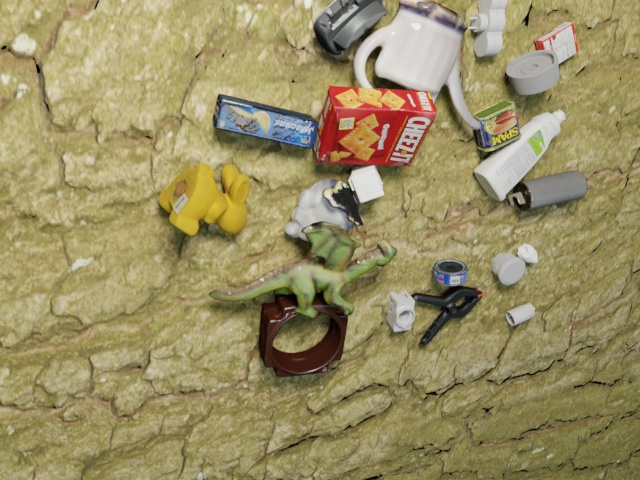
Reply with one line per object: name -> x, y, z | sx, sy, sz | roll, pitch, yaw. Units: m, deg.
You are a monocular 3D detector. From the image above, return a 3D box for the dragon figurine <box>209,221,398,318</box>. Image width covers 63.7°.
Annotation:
dragon figurine -> -0.020, 0.050, 1.111 | 0.410, 0.125, 0.237 | 1, 128, -20

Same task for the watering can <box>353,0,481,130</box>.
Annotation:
watering can -> 0.234, -0.360, 1.065 | 0.347, 0.106, 0.221 | 11, 112, -26

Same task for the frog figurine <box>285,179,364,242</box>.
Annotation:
frog figurine -> 0.003, -0.057, 1.136 | 0.136, 0.125, 0.157 | 26, 139, -36
